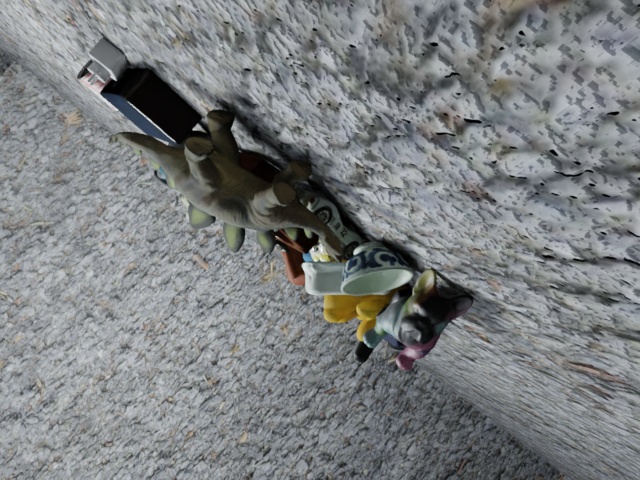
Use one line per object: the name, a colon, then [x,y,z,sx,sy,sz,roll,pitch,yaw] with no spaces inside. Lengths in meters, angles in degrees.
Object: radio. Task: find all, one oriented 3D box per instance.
radio: [-0.329,-0.257,1.027,0.131,0.073,0.230,43,168,-34]

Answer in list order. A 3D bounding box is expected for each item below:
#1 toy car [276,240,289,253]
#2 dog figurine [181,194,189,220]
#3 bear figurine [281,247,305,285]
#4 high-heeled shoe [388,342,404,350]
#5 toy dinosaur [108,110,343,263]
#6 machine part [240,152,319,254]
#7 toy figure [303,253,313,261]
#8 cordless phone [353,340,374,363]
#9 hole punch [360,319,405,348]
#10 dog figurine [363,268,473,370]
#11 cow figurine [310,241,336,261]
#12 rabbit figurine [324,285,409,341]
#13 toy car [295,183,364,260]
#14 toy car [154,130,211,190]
toy car: [-0.112,-0.054,1.188,0.202,0.089,0.053,40,168,-31]
dog figurine: [-0.254,-0.110,1.228,0.121,0.172,0.190,49,164,-6]
bear figurine: [-0.055,0.013,1.349,0.120,0.132,0.195,-71,-35,-64]
high-heeled shoe: [0.217,0.233,1.454,0.145,0.086,0.248,16,-167,19]
toy dinosaur: [-0.160,-0.088,0.828,0.472,0.105,0.198,33,140,15]
machine part: [-0.093,-0.073,1.009,0.200,0.087,0.202,42,170,-32]
toy figure: [0.021,0.047,1.245,0.180,0.089,0.082,53,176,-35]
cordless phone: [0.160,0.224,1.277,0.089,0.184,0.146,24,165,42]
hole punch: [0.157,0.156,1.172,0.142,0.116,0.092,33,163,27]
dog figurine: [0.177,0.118,0.910,0.108,0.191,0.219,39,139,8]
cow figurine: [-0.001,-0.005,1.088,0.098,0.068,0.167,45,170,-12]
rabbit figurine: [0.099,0.118,1.089,0.173,0.121,0.162,2,-152,11]
toy car: [0.013,-0.030,0.905,0.074,0.056,0.201,39,174,40]
toy car: [-0.245,-0.162,1.058,0.109,0.162,0.102,42,140,45]
